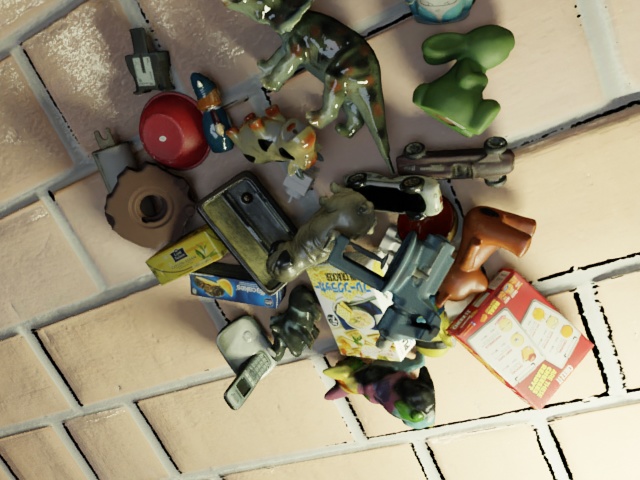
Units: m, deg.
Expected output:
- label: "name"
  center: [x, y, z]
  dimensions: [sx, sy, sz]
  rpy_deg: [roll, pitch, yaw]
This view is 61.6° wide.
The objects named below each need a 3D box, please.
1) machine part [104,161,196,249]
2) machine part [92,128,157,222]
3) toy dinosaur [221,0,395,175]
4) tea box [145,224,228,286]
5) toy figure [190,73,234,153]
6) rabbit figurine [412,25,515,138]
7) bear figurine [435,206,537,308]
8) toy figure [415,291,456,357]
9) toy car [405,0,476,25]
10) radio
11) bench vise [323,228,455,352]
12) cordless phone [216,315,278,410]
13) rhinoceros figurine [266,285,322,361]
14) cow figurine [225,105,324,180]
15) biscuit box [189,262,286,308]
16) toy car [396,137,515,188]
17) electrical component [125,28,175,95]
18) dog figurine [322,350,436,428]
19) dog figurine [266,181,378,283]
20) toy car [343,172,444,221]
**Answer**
- label: "machine part"
  center: [-0.342, -0.068, 1.086]
  dimensions: [0.179, 0.056, 0.179]
  rpy_deg: [-5, 104, -19]
- label: "machine part"
  center: [-0.406, -0.115, 1.123]
  dimensions: [0.079, 0.079, 0.243]
  rpy_deg: [-12, 108, 19]
- label: "toy dinosaur"
  center: [0.019, -0.302, 0.913]
  dimensions: [0.405, 0.131, 0.192]
  rpy_deg: [35, 117, -8]
- label: "tea box"
  center: [-0.269, 0.022, 1.132]
  dimensions: [0.170, 0.098, 0.068]
  rpy_deg: [-26, 104, 22]
- label: "toy figure"
  center: [-0.206, -0.244, 1.024]
  dimensions: [0.064, 0.058, 0.154]
  rpy_deg: [6, 119, 38]
- label: "rabbit figurine"
  center: [0.238, -0.274, 0.880]
  dimensions: [0.159, 0.121, 0.170]
  rpy_deg: [31, 99, 7]
- label: "bear figurine"
  center: [0.290, 0.043, 0.971]
  dimensions: [0.132, 0.120, 0.195]
  rpy_deg: [22, 116, 19]
- label: "toy figure"
  center: [0.211, 0.149, 1.067]
  dimensions: [0.089, 0.082, 0.180]
  rpy_deg: [-15, 113, 34]
- label: "toy car"
  center: [0.188, -0.414, 0.822]
  dimensions: [0.109, 0.103, 0.161]
  rpy_deg: [3, 115, 13]
- label: "radio"
  center: [-0.125, -0.016, 1.059]
  dimensions: [0.131, 0.073, 0.229]
  rpy_deg: [-40, 100, -12]
- label: "bench vise"
  center: [0.108, 0.065, 0.919]
  dimensions: [0.241, 0.129, 0.223]
  rpy_deg: [29, 105, 1]
- label: "cordless phone"
  center: [-0.181, 0.266, 1.163]
  dimensions: [0.089, 0.184, 0.146]
  rpy_deg: [-24, 104, 28]
- label: "rhinoceros figurine"
  center: [-0.056, 0.187, 1.158]
  dimensions: [0.112, 0.073, 0.190]
  rpy_deg: [25, 116, 3]
- label: "cow figurine"
  center: [-0.076, -0.173, 0.967]
  dimensions: [0.195, 0.085, 0.127]
  rpy_deg: [4, 136, 54]
- label: "biscuit box"
  center: [-0.177, 0.094, 1.157]
  dimensions: [0.203, 0.063, 0.059]
  rpy_deg: [7, 115, 13]
- label: "toy car"
  center: [0.236, -0.129, 0.943]
  dimensions: [0.202, 0.053, 0.089]
  rpy_deg: [-1, 140, 14]
- label: "electrical component"
  center: [-0.329, -0.339, 1.023]
  dimensions: [0.075, 0.048, 0.119]
  rpy_deg: [-3, 111, 16]
- label: "dog figurine"
  center: [0.116, 0.307, 1.111]
  dimensions: [0.219, 0.192, 0.108]
  rpy_deg: [-5, 118, 1]
- label: "dog figurine"
  center: [0.000, 0.000, 0.974]
  dimensions: [0.121, 0.190, 0.172]
  rpy_deg: [45, 153, 0]
- label: "toy car"
  center: [0.127, -0.082, 0.977]
  dimensions: [0.202, 0.056, 0.073]
  rpy_deg: [10, 130, 38]
